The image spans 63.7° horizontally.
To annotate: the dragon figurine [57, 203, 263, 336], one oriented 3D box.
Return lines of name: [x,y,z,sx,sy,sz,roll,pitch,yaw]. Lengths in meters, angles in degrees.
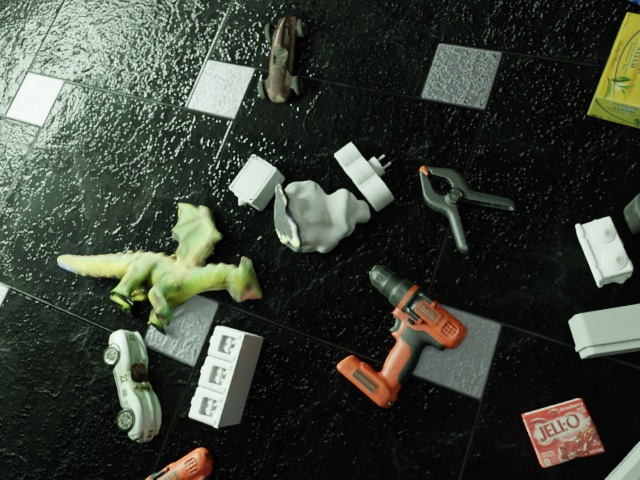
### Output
dragon figurine: [-0.295,0.033,0.986,0.413,0.119,0.247,26,65,19]

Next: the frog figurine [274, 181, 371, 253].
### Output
frog figurine: [0.003,-0.046,0.924,0.160,0.120,0.140,-11,57,-25]
